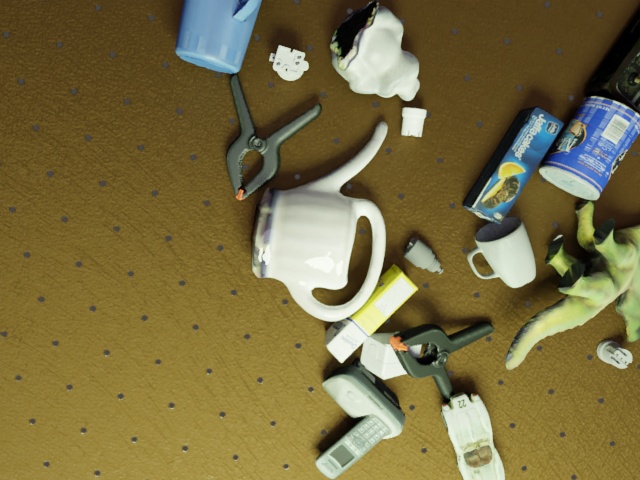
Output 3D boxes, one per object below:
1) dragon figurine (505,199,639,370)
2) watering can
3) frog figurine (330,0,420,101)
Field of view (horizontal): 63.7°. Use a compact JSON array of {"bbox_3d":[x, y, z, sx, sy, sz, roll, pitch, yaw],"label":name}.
[{"bbox_3d":[0.490,0.088,0.865,0.241,0.123,0.411,35,88,-15],"label":"dragon figurine"},{"bbox_3d":[0.003,-0.044,0.868,0.224,0.103,0.351,8,80,0],"label":"watering can"},{"bbox_3d":[0.101,-0.307,0.863,0.158,0.123,0.138,22,85,-38],"label":"frog figurine"}]
